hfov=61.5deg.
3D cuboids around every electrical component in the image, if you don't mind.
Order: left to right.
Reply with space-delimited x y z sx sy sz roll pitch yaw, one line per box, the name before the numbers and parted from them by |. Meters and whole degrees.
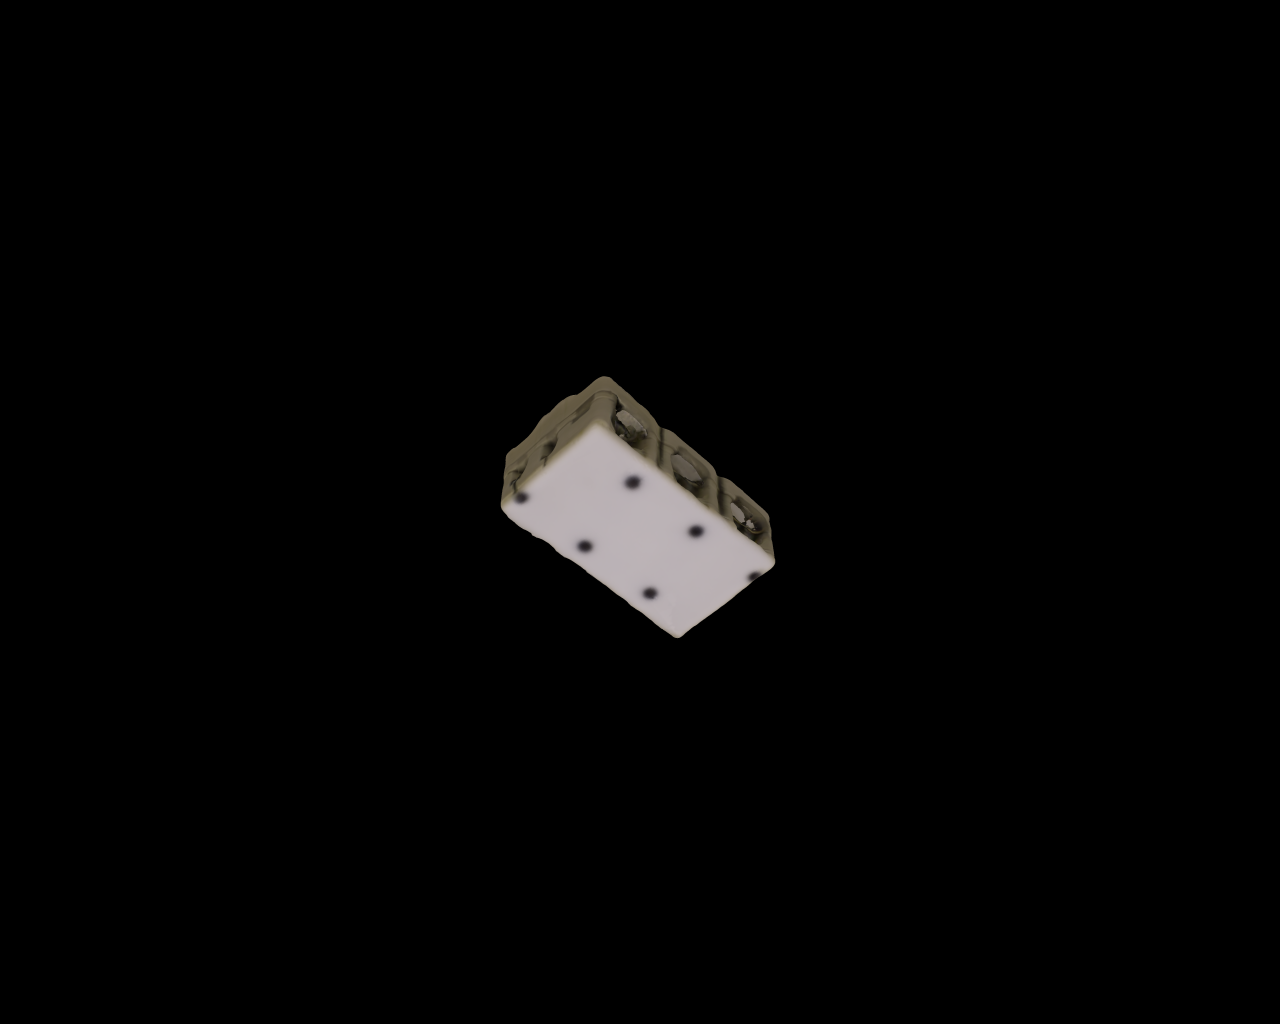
electrical component | 0.001 -0.003 0.650 0.089 0.062 0.150 -39 -62 25
